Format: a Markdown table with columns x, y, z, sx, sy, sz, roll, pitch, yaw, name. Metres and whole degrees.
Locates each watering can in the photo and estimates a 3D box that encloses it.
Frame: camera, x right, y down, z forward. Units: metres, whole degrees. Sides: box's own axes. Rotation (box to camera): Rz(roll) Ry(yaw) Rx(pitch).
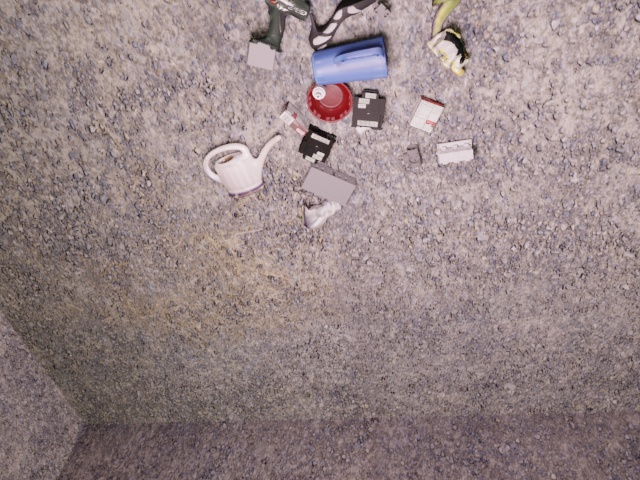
| x | y | z | sx | sy | sz | roll | pitch | yaw | name |
| --- | --- | --- | --- | --- | --- | --- | --- | --- | --- |
| -0.278 | -0.278 | 1.976 | 0.346 | 0.106 | 0.220 | -12 | 126 | 15 | watering can |

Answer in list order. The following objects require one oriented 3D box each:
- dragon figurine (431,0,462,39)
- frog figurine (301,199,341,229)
| x | y | z | sx | sy | sz | roll | pitch | yaw | name |
| --- | --- | --- | --- | --- | --- | --- | --- | --- | --- |
| 0.445 | -0.788 | 1.528 | 0.242 | 0.125 | 0.401 | -9 | 143 | 5 | dragon figurine |
| 0.006 | -0.104 | 2.073 | 0.159 | 0.125 | 0.135 | -3 | 160 | -3 | frog figurine |
